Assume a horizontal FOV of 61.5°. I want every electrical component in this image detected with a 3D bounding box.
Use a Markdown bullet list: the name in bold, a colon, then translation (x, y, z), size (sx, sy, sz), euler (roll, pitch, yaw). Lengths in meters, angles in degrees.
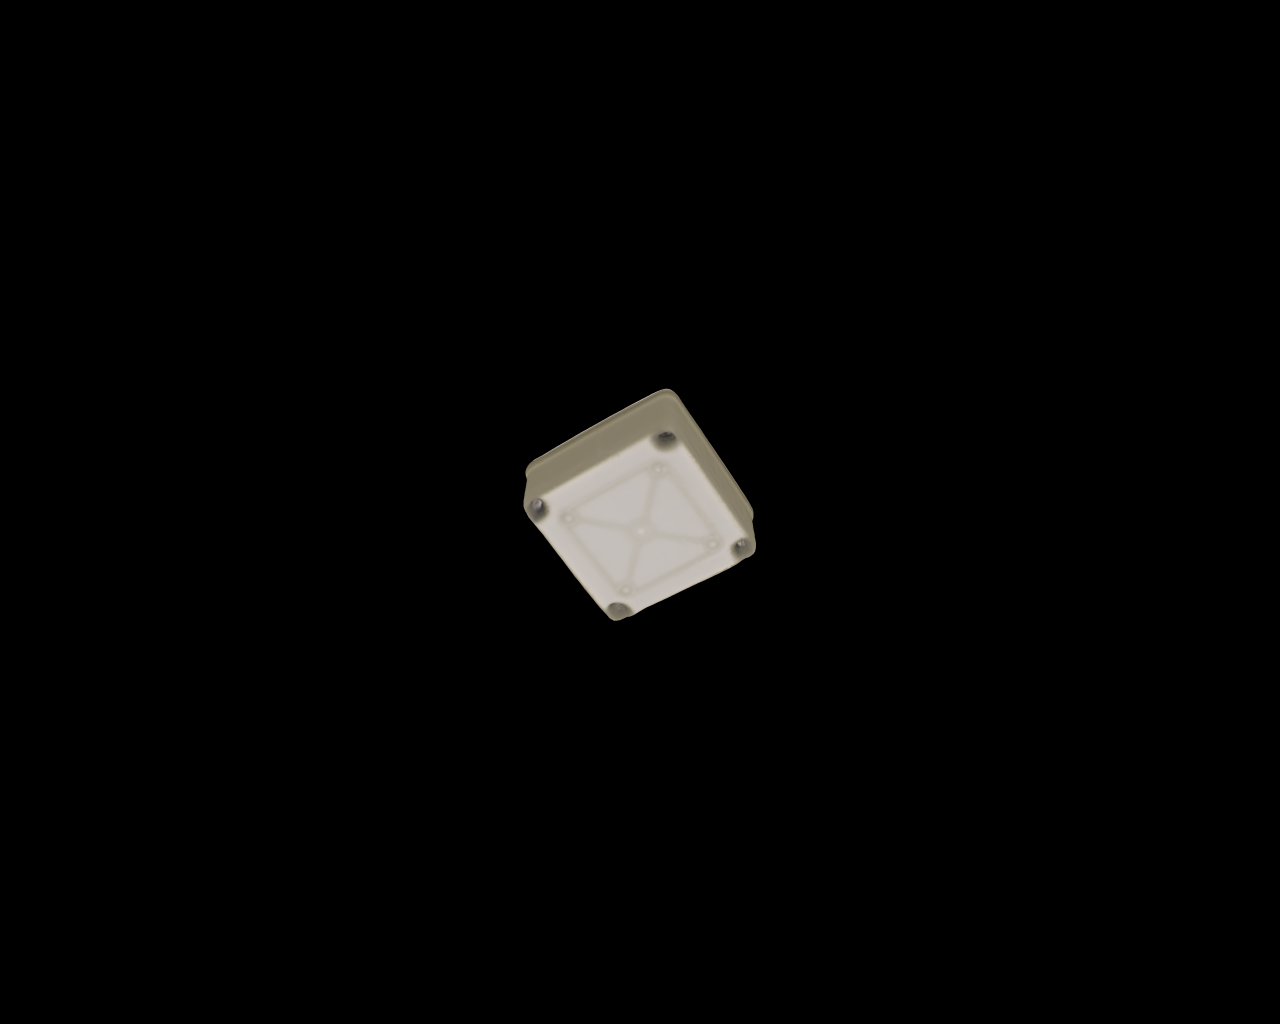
- **electrical component**: translation (0.001, -0.003, 0.650), size (0.108, 0.108, 0.056), euler (-28, 28, 16)
